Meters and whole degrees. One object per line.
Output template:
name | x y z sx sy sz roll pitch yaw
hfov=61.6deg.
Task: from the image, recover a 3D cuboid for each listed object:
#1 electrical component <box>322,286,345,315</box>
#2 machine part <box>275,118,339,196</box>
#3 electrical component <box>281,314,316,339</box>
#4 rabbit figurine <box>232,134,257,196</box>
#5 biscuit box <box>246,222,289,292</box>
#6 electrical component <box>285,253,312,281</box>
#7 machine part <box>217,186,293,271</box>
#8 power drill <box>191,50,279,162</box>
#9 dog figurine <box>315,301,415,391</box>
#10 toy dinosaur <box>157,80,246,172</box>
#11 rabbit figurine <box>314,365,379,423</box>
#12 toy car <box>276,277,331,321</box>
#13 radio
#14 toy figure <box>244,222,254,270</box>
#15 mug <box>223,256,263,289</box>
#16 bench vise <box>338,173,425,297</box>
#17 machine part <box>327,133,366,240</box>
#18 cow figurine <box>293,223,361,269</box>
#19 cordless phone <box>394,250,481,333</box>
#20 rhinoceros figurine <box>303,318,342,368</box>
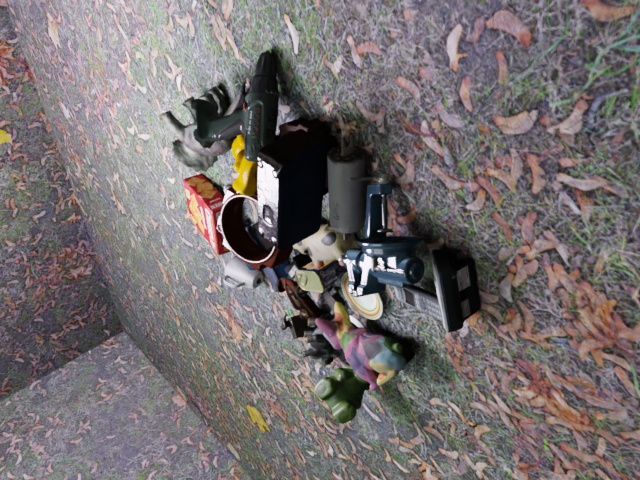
electrical component | 0.036 0.155 1.378 0.063 0.021 0.094 51 147 13
machine part | -0.025 -0.178 1.157 0.180 0.056 0.179 33 139 35
electrical component | -0.059 0.235 1.511 0.045 0.102 0.078 -30 81 62
rabbit figurine | -0.169 -0.204 1.288 0.173 0.122 0.162 -129 30 -49
biscuit box | -0.136 0.044 1.491 0.063 0.059 0.202 -15 103 56
electrical component | -0.053 0.090 1.423 0.075 0.048 0.119 50 148 15
machine part | -0.159 -0.038 1.365 0.201 0.087 0.201 35 123 18
power drill | -0.180 -0.284 1.179 0.208 0.086 0.231 0 95 24
dog figurine | 0.096 0.235 1.258 0.219 0.108 0.191 45 149 10
toy dinosaur | -0.280 -0.278 1.381 0.405 0.131 0.192 1 130 49
rabbit figurine | 0.095 0.364 1.368 0.121 0.170 0.159 52 -171 15
toy car | -0.046 0.166 1.414 0.089 0.053 0.202 15 152 40
radio | -0.059 -0.096 1.095 0.073 0.131 0.229 33 138 31
toy figure | -0.208 0.012 1.569 0.064 0.058 0.154 2 113 47
mug | -0.235 0.108 1.646 0.107 0.109 0.080 24 130 27
bench vise | 0.113 -0.008 1.042 0.224 0.129 0.240 -167 74 -67
machine part | 0.054 -0.100 1.089 0.079 0.079 0.242 32 139 36
cow figurine | -0.003 -0.004 1.243 0.195 0.085 0.127 -6 110 53
cordless phone | 0.205 0.082 1.030 0.184 0.089 0.146 18 130 52
rhinoceros figurine | 0.010 0.277 1.441 0.190 0.112 0.073 93 178 -51
